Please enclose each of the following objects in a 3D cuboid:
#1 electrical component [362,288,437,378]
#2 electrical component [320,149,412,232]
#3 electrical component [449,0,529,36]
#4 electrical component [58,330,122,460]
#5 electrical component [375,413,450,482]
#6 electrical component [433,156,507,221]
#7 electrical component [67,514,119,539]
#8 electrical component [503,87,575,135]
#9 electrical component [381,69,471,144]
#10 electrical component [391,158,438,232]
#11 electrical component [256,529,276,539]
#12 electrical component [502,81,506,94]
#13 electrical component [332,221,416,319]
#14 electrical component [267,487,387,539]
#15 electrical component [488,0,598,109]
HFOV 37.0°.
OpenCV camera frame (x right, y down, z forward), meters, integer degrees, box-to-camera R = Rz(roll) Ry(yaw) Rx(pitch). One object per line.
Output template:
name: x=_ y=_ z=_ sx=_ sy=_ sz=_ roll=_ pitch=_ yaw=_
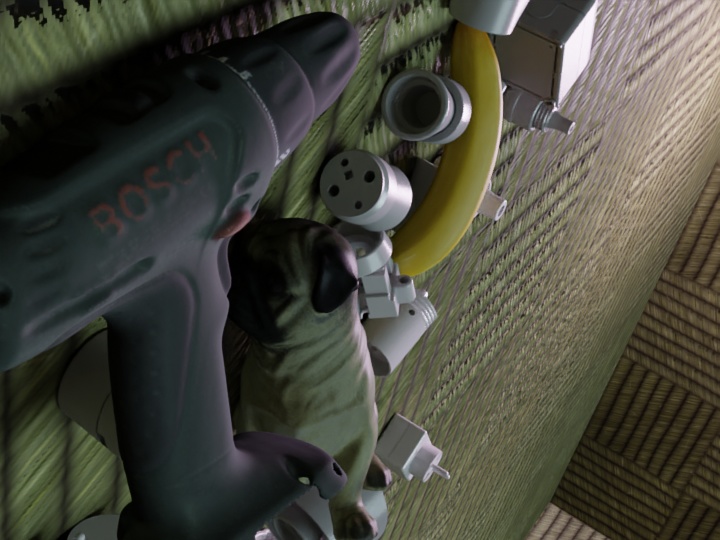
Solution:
electrical component: x=0.030 y=0.044 z=0.873 sx=0.081 sy=0.043 sz=0.043 roll=-48 pitch=158 yaw=-32
electrical component: x=0.004 y=-0.049 z=0.667 sx=0.045 sy=0.045 sz=0.055 roll=-62 pitch=161 yaw=5
electrical component: x=0.097 y=-0.197 z=0.691 sx=0.079 sy=0.043 sz=0.077 roll=-32 pitch=146 yaw=-55
electrical component: x=-0.113 y=0.061 z=0.525 sx=0.055 sy=0.047 sz=0.055 roll=-50 pitch=159 yaw=-27
electrical component: x=0.060 y=0.195 z=1.122 sx=0.047 sy=0.077 sz=0.065 roll=-55 pitch=161 yaw=-13
electrical component: x=0.082 y=-0.059 z=0.825 sx=0.043 sy=0.062 sz=0.043 roll=-50 pitch=159 yaw=-27
electrical component: x=-0.158 y=0.169 z=0.561 sx=0.138 sy=0.052 sz=0.073 roll=-32 pitch=146 yaw=-55
electrical component: x=0.148 y=-0.130 z=0.891 sx=0.035 sy=0.061 sz=0.035 roll=-50 pitch=159 yaw=-27
electrical component: x=0.044 y=-0.104 z=0.689 sx=0.045 sy=0.045 sz=0.055 roll=-65 pitch=161 yaw=13
electrical component: x=0.049 y=-0.048 z=0.785 sx=0.055 sy=0.045 sz=0.045 roll=-62 pitch=161 yaw=7
electrical component: x=-0.078 y=0.258 z=0.896 sx=0.059 sy=0.054 sz=0.095 roll=-64 pitch=161 yaw=12
electrical component: x=0.091 y=-0.116 z=0.808 sx=0.061 sy=0.035 sz=0.035 roll=-59 pitch=161 yaw=-12
electrical component: x=0.000 y=0.000 z=0.712 sx=0.048 sy=0.066 sz=0.055 roll=-83 pitch=164 yaw=-46
electrical component: x=-0.033 y=0.187 z=0.843 sx=0.064 sy=0.099 sz=0.099 roll=-39 pitch=153 yaw=-32
electrical component: x=0.136 y=-0.171 z=0.799 sx=0.061 sy=0.062 sz=0.096 roll=-54 pitch=161 yaw=-18
